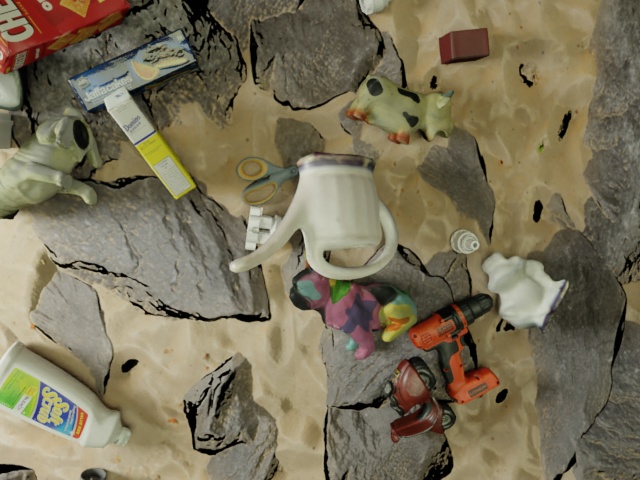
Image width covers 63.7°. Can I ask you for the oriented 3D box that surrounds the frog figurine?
[{"bbox_3d":[0.397,0.099,1.039,0.161,0.122,0.136,30,100,22],"label":"frog figurine"}]

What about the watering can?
[{"bbox_3d":[0.003,-0.044,0.873,0.348,0.103,0.226,1,78,-37],"label":"watering can"}]
